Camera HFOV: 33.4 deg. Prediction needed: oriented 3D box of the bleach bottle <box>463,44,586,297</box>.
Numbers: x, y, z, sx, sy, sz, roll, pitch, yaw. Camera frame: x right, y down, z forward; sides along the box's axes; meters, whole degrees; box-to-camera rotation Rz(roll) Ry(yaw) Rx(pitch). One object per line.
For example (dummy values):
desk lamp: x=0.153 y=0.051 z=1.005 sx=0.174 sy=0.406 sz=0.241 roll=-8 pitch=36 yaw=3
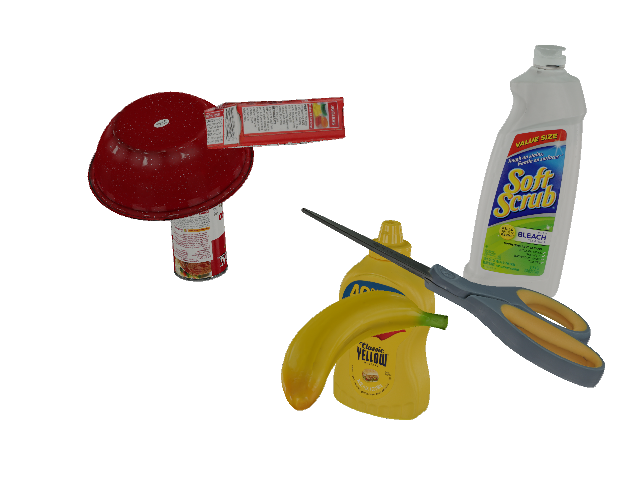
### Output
bleach bottle: x=0.207 y=-0.070 z=1.074 sx=0.103 sy=0.251 sz=0.068 roll=9 pitch=20 yaw=15

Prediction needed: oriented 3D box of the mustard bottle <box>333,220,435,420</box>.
mustard bottle: x=0.064 y=0.074 z=1.045 sx=0.096 sy=0.192 sz=0.058 roll=12 pitch=18 yaw=30

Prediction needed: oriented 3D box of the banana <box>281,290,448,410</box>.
banana: x=0.022 y=0.076 z=0.832 sx=0.070 sy=0.037 sz=0.197 roll=16 pitch=26 yaw=35

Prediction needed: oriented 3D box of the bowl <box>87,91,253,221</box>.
bowl: x=-0.146 y=-0.092 z=1.011 sx=0.162 sy=0.162 sz=0.055 roll=-3 pitch=-45 yaw=3

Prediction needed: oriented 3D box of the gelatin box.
gelatin box: x=-0.033 y=-0.079 z=0.718 sx=0.073 sy=0.030 sz=0.089 roll=-5 pitch=5 yaw=-19

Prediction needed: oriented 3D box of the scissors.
scissors: x=0.089 y=0.025 z=0.664 sx=0.202 sy=0.016 sz=0.096 roll=33 pitch=22 yaw=18

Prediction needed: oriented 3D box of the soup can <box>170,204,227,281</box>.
soup can: x=-0.152 y=-0.010 z=1.318 sx=0.068 sy=0.102 sz=0.068 roll=-2 pitch=26 yaw=1
